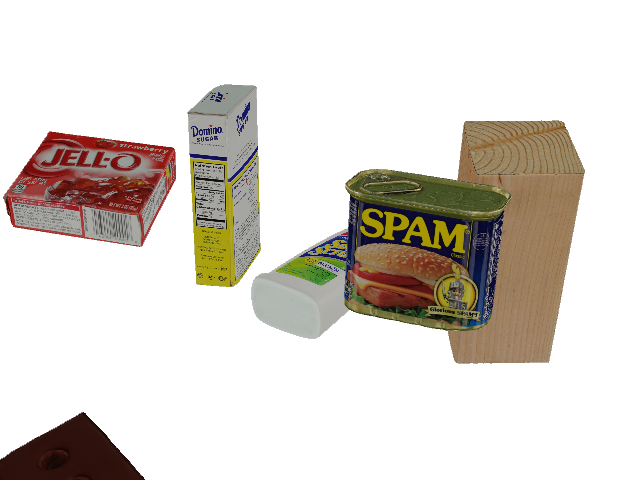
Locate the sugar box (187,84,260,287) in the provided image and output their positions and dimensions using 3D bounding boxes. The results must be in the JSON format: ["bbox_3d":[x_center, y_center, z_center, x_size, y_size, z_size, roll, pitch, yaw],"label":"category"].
[{"bbox_3d":[-0.091,-0.053,1.022,0.048,0.176,0.093,4,25,13],"label":"sugar box"}]

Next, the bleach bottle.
[{"bbox_3d":[0.029,0.028,1.313,0.103,0.068,0.250,18,35,29],"label":"bleach bottle"}]

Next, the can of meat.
[{"bbox_3d":[0.065,0.006,0.686,0.102,0.084,0.057,10,22,19],"label":"can of meat"}]

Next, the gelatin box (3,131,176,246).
[{"bbox_3d":[-0.145,-0.035,0.680,0.089,0.030,0.073,9,40,8],"label":"gelatin box"}]

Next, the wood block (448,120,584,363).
[{"bbox_3d":[0.167,0.004,0.954,0.091,0.206,0.090,0,36,-1],"label":"wood block"}]

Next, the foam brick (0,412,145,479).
[{"bbox_3d":[-0.109,0.130,0.496,0.052,0.051,0.078,-28,42,-28],"label":"foam brick"}]
